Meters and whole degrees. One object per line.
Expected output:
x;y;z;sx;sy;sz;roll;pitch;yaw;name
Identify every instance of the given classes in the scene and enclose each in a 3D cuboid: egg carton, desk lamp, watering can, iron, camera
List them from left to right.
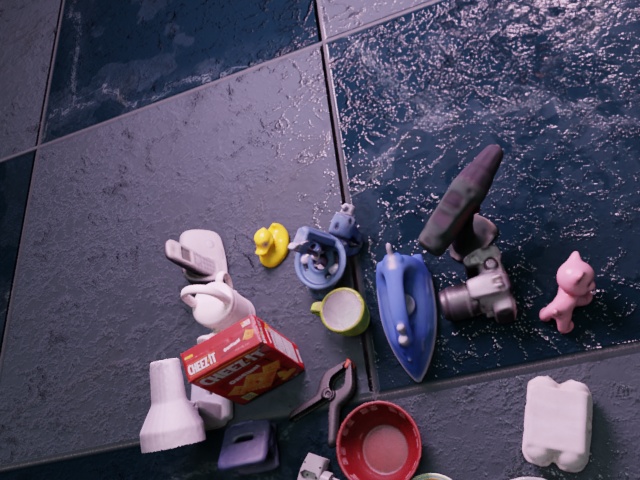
-0.270;0.331;1.152;0.117;0.214;0.203;-15;60;15;desk lamp
-0.224;0.149;1.237;0.101;0.195;0.172;-25;58;9;watering can
0.163;0.136;1.116;0.118;0.142;0.258;-14;60;16;iron
0.297;0.093;1.106;0.136;0.101;0.143;-17;59;14;camera
0.403;0.310;0.971;0.107;0.070;0.150;3;66;24;egg carton

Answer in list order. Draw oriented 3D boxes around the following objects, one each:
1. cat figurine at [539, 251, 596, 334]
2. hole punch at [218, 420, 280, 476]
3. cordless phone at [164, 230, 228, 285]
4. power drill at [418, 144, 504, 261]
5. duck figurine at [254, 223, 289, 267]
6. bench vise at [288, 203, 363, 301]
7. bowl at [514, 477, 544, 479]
0.450;0.091;1.034;0.067;0.118;0.128;30;79;32;cat figurine
-0.144;0.407;1.135;0.108;0.091;0.101;-17;60;14;hole punch
-0.300;0.022;1.338;0.094;0.185;0.147;-25;58;9;cordless phone
0.287;-0.051;1.119;0.075;0.209;0.230;35;81;32;power drill
-0.120;0.002;1.334;0.077;0.086;0.104;7;68;25;duck figurine
0.000;0.004;1.203;0.121;0.220;0.207;0;65;23;bench vise
0.343;0.469;0.912;0.167;0.075;0.167;-9;62;18;bowl
